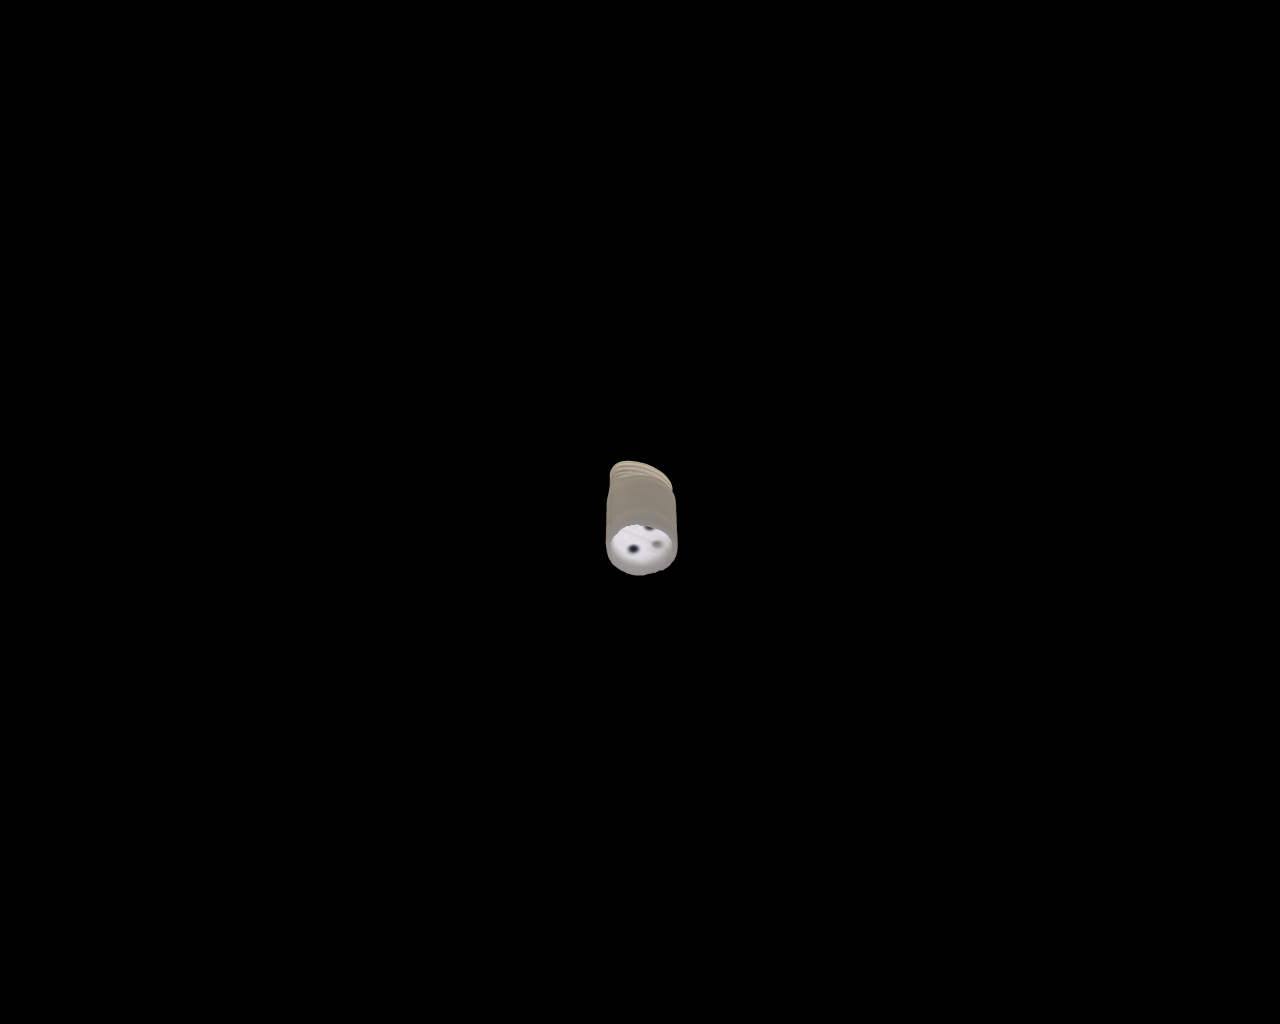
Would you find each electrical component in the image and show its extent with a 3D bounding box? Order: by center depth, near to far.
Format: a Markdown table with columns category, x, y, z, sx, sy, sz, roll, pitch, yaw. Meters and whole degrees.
| category | x | y | z | sx | sy | sz | roll | pitch | yaw |
| --- | --- | --- | --- | --- | --- | --- | --- | --- | --- |
| electrical component | 0.001 | -0.003 | 0.650 | 0.043 | 0.043 | 0.081 | 0 | 40 | 0 |
